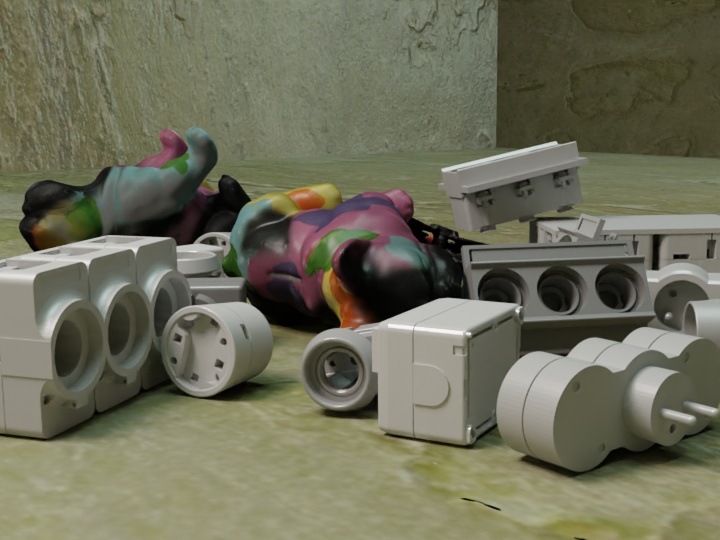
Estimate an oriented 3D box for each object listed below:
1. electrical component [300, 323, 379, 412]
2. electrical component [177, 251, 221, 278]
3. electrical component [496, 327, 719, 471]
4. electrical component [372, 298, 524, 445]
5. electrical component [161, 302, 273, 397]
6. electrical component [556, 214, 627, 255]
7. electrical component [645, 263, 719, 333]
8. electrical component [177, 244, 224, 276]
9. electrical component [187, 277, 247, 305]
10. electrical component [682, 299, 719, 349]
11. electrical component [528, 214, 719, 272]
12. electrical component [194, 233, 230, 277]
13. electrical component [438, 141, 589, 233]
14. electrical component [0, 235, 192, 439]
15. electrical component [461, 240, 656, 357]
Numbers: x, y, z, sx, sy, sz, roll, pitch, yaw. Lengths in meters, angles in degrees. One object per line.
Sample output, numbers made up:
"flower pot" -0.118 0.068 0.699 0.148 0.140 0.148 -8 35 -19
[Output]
"electrical component" -0.006 0.055 0.627 0.066 0.048 0.055 -10 4 17
"electrical component" -0.138 0.016 0.841 0.078 0.057 0.058 7 12 39
"electrical component" 0.142 0.065 0.539 0.138 0.052 0.074 -8 12 -38
"electrical component" 0.051 0.052 0.598 0.061 0.061 0.096 4 10 28
"electrical component" -0.086 0.047 0.664 0.055 0.055 0.047 4 7 28
"electrical component" 0.194 -0.003 0.913 0.064 0.081 0.042 21 5 -12
"electrical component" 0.243 0.020 0.811 0.138 0.052 0.074 2 10 17
"electrical component" -0.149 0.008 0.923 0.083 0.047 0.076 -9 13 -44
"electrical component" -0.115 0.035 0.757 0.066 0.047 0.076 -1 9 -2
"electrical component" 0.254 0.040 0.716 0.077 0.044 0.079 0 9 4
"electrical component" 0.260 -0.015 1.002 0.186 0.060 0.105 -1 9 -4
"electrical component" -0.125 -0.009 1.008 0.055 0.055 0.047 3 6 19
"electrical component" 0.146 -0.078 1.020 0.121 0.063 0.079 -15 10 -14
"electrical component" -0.163 0.034 0.635 0.062 0.089 0.150 3 10 20
"electrical component" 0.131 0.023 0.741 0.121 0.078 0.063 -2 -20 -9
